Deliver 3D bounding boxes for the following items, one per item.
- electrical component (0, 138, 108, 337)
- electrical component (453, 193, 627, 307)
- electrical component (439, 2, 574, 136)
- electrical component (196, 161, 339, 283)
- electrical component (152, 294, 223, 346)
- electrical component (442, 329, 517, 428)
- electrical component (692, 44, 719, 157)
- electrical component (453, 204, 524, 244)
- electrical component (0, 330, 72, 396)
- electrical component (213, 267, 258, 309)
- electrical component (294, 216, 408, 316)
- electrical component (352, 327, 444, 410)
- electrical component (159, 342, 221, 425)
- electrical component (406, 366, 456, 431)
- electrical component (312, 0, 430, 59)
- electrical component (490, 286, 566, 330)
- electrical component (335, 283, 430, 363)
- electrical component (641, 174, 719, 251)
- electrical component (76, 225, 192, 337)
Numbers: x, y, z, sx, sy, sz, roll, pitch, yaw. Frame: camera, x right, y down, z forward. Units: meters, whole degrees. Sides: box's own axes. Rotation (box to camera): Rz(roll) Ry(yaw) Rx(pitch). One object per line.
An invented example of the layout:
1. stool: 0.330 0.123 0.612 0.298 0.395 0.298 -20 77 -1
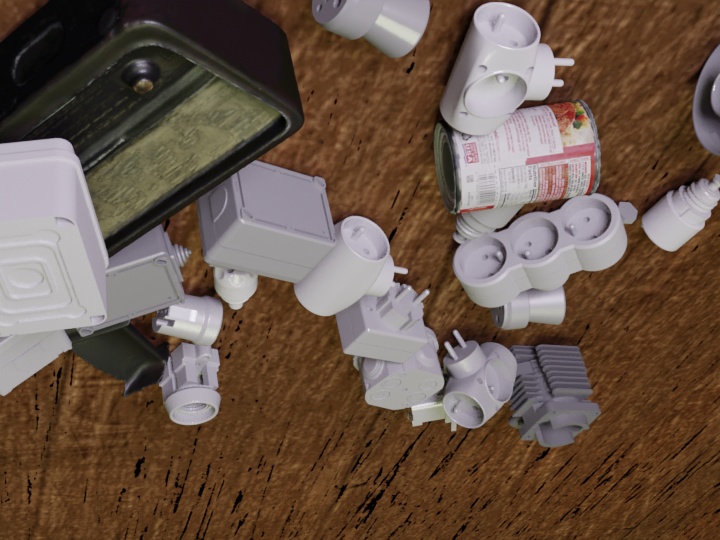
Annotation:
1. electrical component: -0.192 -0.017 0.618 0.078 0.057 0.113 -7 146 -6
2. electrical component: 0.151 -0.008 0.883 0.138 0.052 0.073 -21 145 11
3. electrical component: 0.100 -0.128 0.696 0.079 0.044 0.077 -2 145 -17
4. electrical component: -0.063 -0.032 0.764 0.096 0.061 0.061 14 138 -35
5. electrical component: -0.139 0.038 0.862 0.046 0.040 0.040 14 138 -27
6. electrical component: 0.104 0.093 1.003 0.044 0.077 0.079 -18 112 42
7. electrical component: 0.277 -0.116 0.729 0.064 0.099 0.099 10 140 -22
8. electrical component: 0.096 -0.048 0.816 0.040 0.040 0.078 8 141 -29
9. electrical component: -0.261 0.028 0.762 0.062 0.096 0.061 -37 151 -18
10. electrical component: -0.097 0.010 0.840 0.035 0.035 0.061 -6 148 -11
11. electrical component: 0.000 0.000 0.849 0.079 0.044 0.077 11 140 -31
12. electrical component: 0.036 0.088 0.985 0.080 0.051 0.080 -9 146 -6
13. electrical component: -0.147 0.101 0.935 0.048 0.055 0.066 17 136 -37
14. electrical component: 0.076 0.125 1.062 0.064 0.042 0.081 -10 146 -3
15. electrical component: 0.006 -0.153 0.627 0.055 0.045 0.045 15 137 -35
16. electrical component: 0.146 0.028 0.941 0.055 0.045 0.045 -5 146 -11
17. electrical component: 0.028 0.037 0.910 0.066 0.047 0.076 13 138 -33
18. electrical component: 0.265 -0.049 0.873 0.040 0.040 0.078 11 139 -31
19. electrical component: -0.170 -0.006 0.774 0.096 0.061 0.061 -18 144 -7
